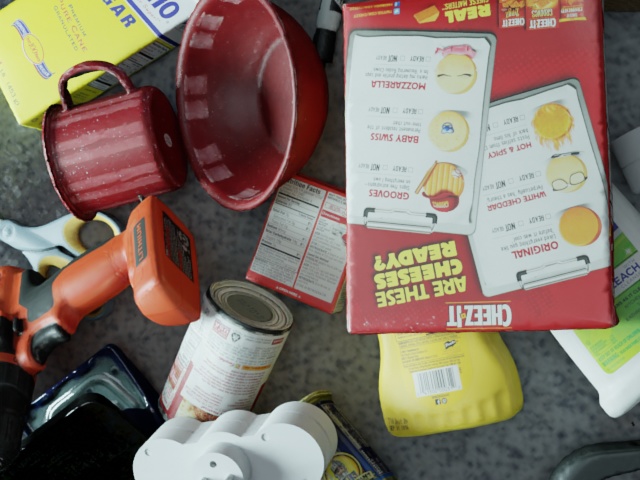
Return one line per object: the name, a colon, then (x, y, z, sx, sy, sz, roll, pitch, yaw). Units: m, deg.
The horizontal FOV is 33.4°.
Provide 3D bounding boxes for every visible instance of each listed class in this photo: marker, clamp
marker: (0.011, -0.187, 0.792, 0.020, 0.020, 0.121, 13, 93, 16)
clamp: (0.179, 0.204, 0.730, 0.171, 0.039, 0.120, -33, 98, 11)

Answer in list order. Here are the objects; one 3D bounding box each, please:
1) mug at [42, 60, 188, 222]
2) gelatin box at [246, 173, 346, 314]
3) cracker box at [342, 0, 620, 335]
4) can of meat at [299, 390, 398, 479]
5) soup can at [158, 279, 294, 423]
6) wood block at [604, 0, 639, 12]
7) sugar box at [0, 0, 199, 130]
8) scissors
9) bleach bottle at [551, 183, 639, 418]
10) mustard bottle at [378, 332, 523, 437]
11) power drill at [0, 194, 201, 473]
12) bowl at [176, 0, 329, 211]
mug: (-0.154, -0.079, 0.798, 0.081, 0.093, 0.117, -14, 110, 10)
gelatin box: (-0.005, 0.001, 0.789, 0.073, 0.030, 0.089, 21, 96, 17)
cracker box: (0.101, -0.048, 0.679, 0.164, 0.072, 0.214, -3, 85, 18)
can of meat: (-0.007, 0.173, 0.767, 0.102, 0.057, 0.084, -45, 71, 10)
soup can: (-0.069, 0.088, 0.774, 0.068, 0.068, 0.102, 30, 111, 14)
wood block: (0.185, -0.262, 0.696, 0.090, 0.091, 0.206, 1, 89, -4)
sugar box: (-0.174, -0.169, 0.832, 0.176, 0.048, 0.093, -31, 81, 14)
scissors: (-0.233, -0.017, 0.861, 0.202, 0.016, 0.096, 41, 101, 12)
bleach bottle: (0.156, -0.008, 0.728, 0.103, 0.068, 0.251, -43, 76, 14)
mustard bottle: (0.076, 0.036, 0.750, 0.096, 0.058, 0.191, -14, 86, 23)
power drill: (-0.176, 0.061, 0.762, 0.188, 0.057, 0.184, -27, 42, 13)
bowl: (-0.042, -0.103, 0.765, 0.162, 0.055, 0.162, 13, 106, 53)
